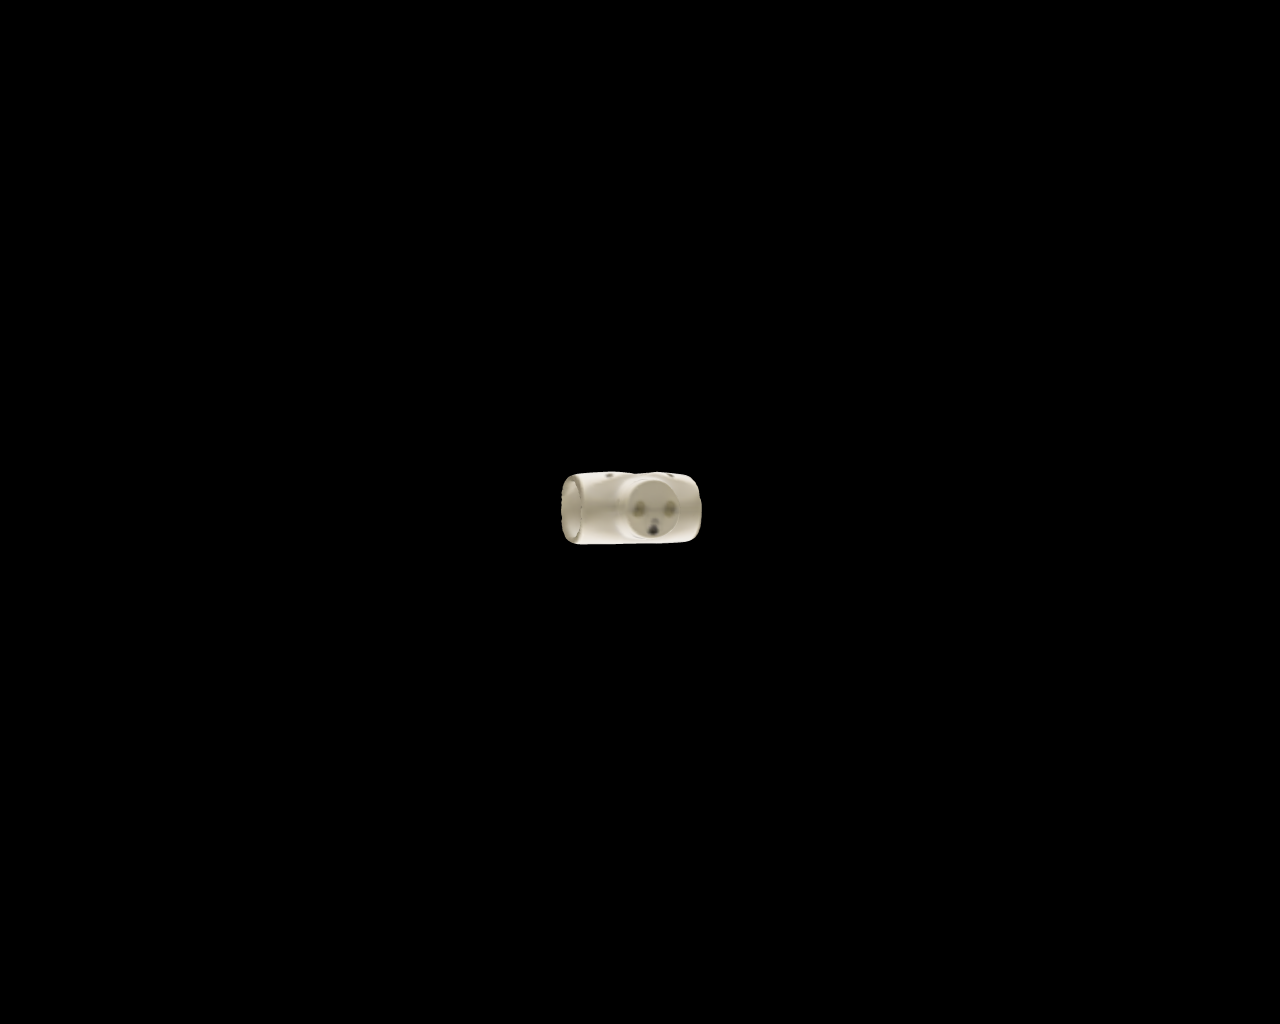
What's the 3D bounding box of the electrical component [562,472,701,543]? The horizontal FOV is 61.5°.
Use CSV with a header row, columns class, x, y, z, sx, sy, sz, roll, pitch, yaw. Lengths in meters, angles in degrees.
class,x,y,z,sx,sy,sz,roll,pitch,yaw
electrical component,0.001,-0.003,0.650,0.077,0.043,0.079,0,0,-21
